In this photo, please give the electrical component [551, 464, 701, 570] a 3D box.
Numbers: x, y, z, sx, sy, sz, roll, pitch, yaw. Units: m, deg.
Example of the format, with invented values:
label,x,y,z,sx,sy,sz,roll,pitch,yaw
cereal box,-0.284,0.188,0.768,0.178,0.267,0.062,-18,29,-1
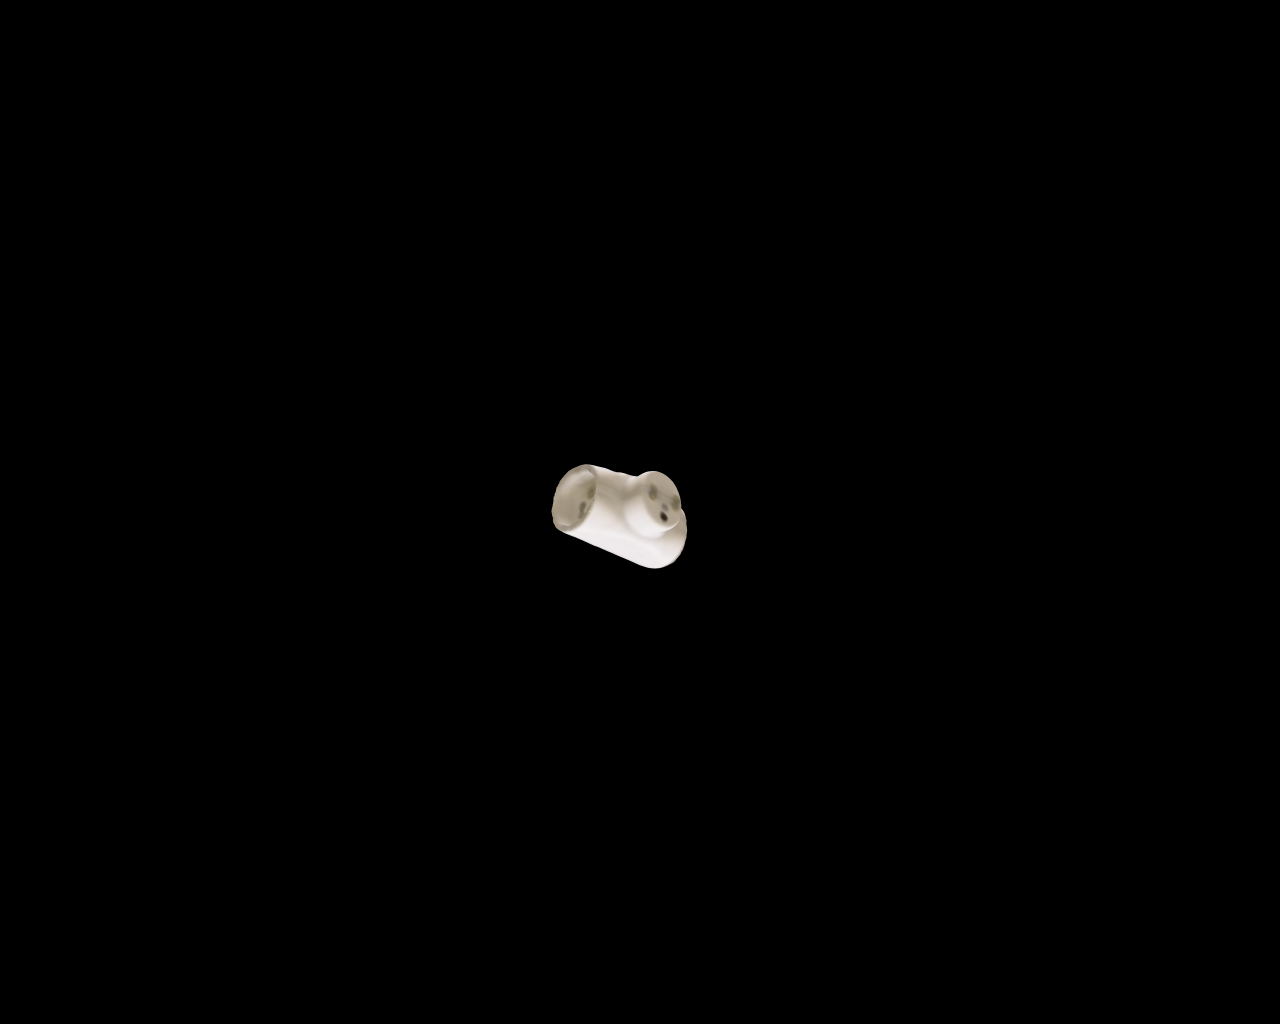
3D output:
label,x,y,z,sx,sy,sz,roll,pitch,yaw
electrical component,0.001,-0.003,0.650,0.077,0.044,0.079,25,-37,-38
